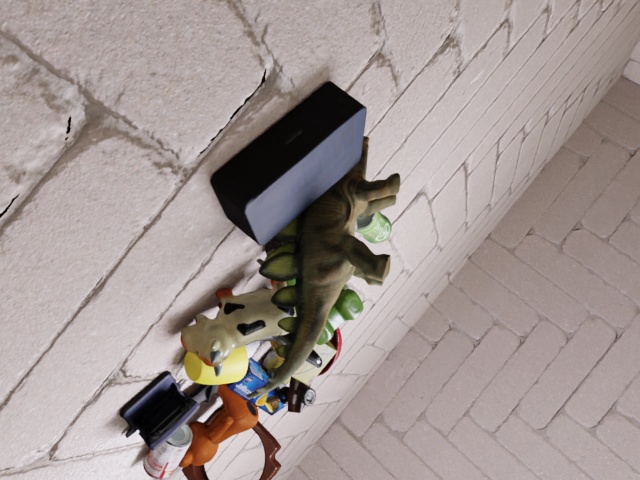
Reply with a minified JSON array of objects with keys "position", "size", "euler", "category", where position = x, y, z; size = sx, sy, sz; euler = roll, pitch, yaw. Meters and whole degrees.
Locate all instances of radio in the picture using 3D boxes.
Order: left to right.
[{"position":[-0.036,-0.103,0.760],"size":[0.229,0.073,0.131],"euler":[-42,159,-17],"category":"radio"}]

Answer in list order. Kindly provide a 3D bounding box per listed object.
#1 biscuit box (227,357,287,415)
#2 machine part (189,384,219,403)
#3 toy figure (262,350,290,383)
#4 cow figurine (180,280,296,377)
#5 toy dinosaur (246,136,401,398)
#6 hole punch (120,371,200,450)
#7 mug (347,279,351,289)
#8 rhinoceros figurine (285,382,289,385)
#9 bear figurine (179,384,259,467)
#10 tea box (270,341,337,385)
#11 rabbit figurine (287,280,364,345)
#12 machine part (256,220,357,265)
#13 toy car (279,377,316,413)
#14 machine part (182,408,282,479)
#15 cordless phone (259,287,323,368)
[{"position":[-0.138,0.322,1.192],"size":[0.063,0.059,0.202],"euler":[-34,138,2],"category":"biscuit box"},{"position":[-0.251,0.315,1.081],"size":[0.139,0.039,0.084],"euler":[-27,155,-50],"category":"machine part"},{"position":[-0.074,0.310,1.360],"size":[0.082,0.089,0.180],"euler":[-58,156,7],"category":"toy figure"},{"position":[-0.133,0.143,0.892],"size":[0.195,0.127,0.085],"euler":[-13,144,-15],"category":"cow figurine"},{"position":[0.011,0.018,0.828],"size":[0.105,0.199,0.471],"euler":[85,16,-61],"category":"toy dinosaur"},{"position":[-0.276,0.311,0.955],"size":[0.142,0.092,0.115],"euler":[-45,163,-25],"category":"hole punch"},{"position":[0.008,0.095,1.153],"size":[0.107,0.109,0.081],"euler":[-39,170,9],"category":"mug"},{"position":[-0.138,0.382,1.375],"size":[0.112,0.073,0.190],"euler":[-56,158,10],"category":"rhinoceros figurine"},{"position":[-0.237,0.409,1.200],"size":[0.196,0.132,0.120],"euler":[-34,160,8],"category":"bear figurine"},{"position":[-0.045,0.218,1.153],"size":[0.068,0.170,0.098],"euler":[37,91,-28],"category":"tea box"},{"position":[-0.014,0.086,1.036],"size":[0.121,0.170,0.159],"euler":[-37,-165,3],"category":"rabbit figurine"},{"position":[-0.013,-0.007,0.960],"size":[0.243,0.079,0.079],"euler":[-33,153,-40],"category":"machine part"},{"position":[-0.038,0.281,1.200],"size":[0.053,0.089,0.202],"euler":[39,56,-38],"category":"toy car"},{"position":[-0.208,0.521,1.284],"size":[0.201,0.202,0.087],"euler":[-46,161,-10],"category":"machine part"},{"position":[-0.063,0.191,1.048],"size":[0.089,0.184,0.146],"euler":[-48,159,-18],"category":"cordless phone"}]
